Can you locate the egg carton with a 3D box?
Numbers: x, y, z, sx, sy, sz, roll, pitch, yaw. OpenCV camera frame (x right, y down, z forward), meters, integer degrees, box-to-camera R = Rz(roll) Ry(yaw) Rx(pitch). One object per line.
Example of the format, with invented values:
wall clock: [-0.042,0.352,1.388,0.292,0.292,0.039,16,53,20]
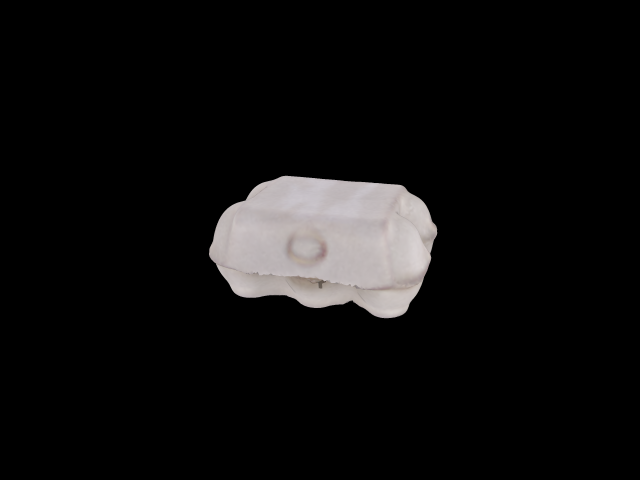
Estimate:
egg carton: [0.004,0.001,0.400,0.150,0.069,0.107,6,24,14]
